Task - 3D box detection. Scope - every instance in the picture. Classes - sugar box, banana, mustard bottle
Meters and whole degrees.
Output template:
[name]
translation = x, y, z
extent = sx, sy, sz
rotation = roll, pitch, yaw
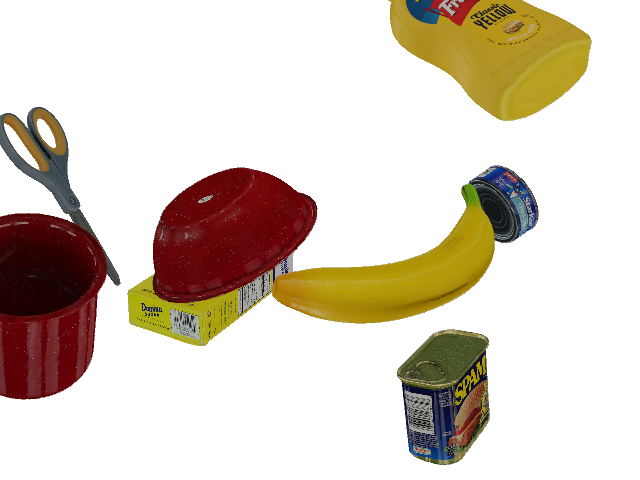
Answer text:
[sugar box]
translation = -0.110, 0.044, 1.113
extent = 0.093, 0.048, 0.176
rotation = 15, 31, 24
[banana]
translation = 0.058, 0.020, 0.723
extent = 0.197, 0.037, 0.070
rotation = -24, 53, -37
[mustard bottle]
translation = 0.112, -0.173, 0.839
extent = 0.096, 0.058, 0.192
rotation = -33, 55, -20

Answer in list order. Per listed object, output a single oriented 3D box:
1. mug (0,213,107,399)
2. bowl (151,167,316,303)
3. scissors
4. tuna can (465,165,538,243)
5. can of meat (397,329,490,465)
[mug]
translation = -0.188, 0.049, 0.652
extent = 0.093, 0.082, 0.117
rotation = 36, 47, 24
[bowl]
translation = -0.086, -0.016, 0.927
extent = 0.162, 0.055, 0.162
rotation = -22, 26, 11
[scissors]
translation = -0.253, -0.054, 1.084
extent = 0.016, 0.201, 0.096
rotation = -24, 27, 27
[tuna can]
translation = 0.205, -0.041, 1.217
extent = 0.033, 0.086, 0.086
rotation = -33, 15, -24
[can of meat]
translation = 0.115, 0.141, 0.966
extent = 0.058, 0.084, 0.101
rotation = 6, 25, 31
